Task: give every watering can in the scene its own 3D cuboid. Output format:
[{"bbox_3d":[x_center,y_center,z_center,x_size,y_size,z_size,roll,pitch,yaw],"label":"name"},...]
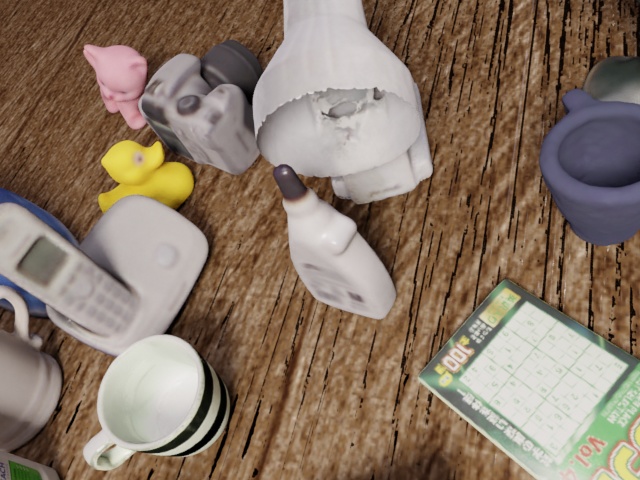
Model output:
[{"bbox_3d":[-0.324,0.111,0.476,0.100,0.195,0.173,-1,57,22],"label":"watering can"}]

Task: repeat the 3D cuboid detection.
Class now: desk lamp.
[{"bbox_3d":[0.024,-0.122,0.485,0.117,0.214,0.203,-12,53,14],"label":"desk lamp"}]

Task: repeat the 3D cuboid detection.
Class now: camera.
[{"bbox_3d":[-0.120,-0.165,0.646,0.142,0.101,0.137,24,69,34],"label":"camera"}]

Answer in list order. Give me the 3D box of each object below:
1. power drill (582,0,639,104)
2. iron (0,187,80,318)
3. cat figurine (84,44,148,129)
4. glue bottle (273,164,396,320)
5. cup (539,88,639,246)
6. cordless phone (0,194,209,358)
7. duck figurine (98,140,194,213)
[{"bbox_3d":[0.256,-0.190,0.441,0.228,0.209,0.076,11,62,28],"label":"power drill"},{"bbox_3d":[-0.347,-0.007,0.602,0.257,0.142,0.119,21,67,32],"label":"iron"},{"bbox_3d":[-0.253,-0.207,0.720,0.127,0.118,0.067,32,73,36],"label":"cat figurine"},{"bbox_3d":[0.004,0.002,0.432,0.077,0.174,0.037,16,64,30],"label":"glue bottle"},{"bbox_3d":[0.211,-0.049,0.434,0.091,0.095,0.117,-18,52,10],"label":"cup"},{"bbox_3d":[-0.193,0.008,0.501,0.093,0.185,0.148,10,62,28],"label":"cordless phone"},{"bbox_3d":[-0.200,-0.068,0.621,0.104,0.086,0.077,-28,51,2],"label":"duck figurine"}]
